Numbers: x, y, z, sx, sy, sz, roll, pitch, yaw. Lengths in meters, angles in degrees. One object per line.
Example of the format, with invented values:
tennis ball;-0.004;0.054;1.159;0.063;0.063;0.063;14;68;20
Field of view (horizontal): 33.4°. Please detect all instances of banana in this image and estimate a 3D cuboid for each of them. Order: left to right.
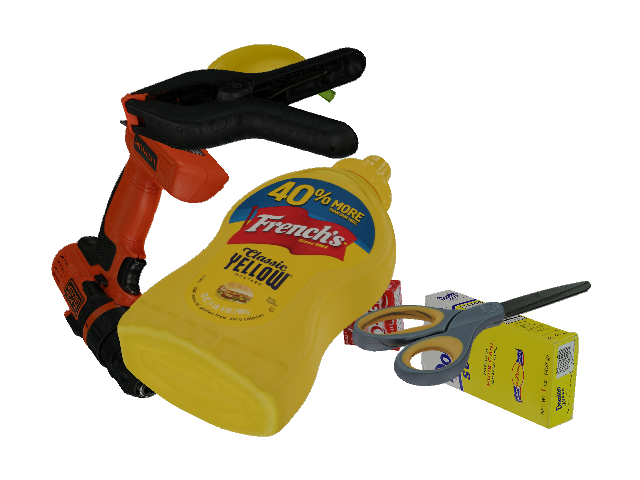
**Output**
banana;-0.058;-0.150;0.979;0.070;0.037;0.197;41;32;20

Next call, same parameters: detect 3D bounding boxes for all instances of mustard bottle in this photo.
mustard bottle;-0.014;0.013;0.570;0.096;0.058;0.191;20;47;24

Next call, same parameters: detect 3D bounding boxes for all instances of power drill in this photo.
power drill;-0.144;0.008;0.855;0.057;0.188;0.185;12;24;-43

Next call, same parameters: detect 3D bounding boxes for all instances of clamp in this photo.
clamp;-0.047;-0.098;0.736;0.171;0.039;0.120;5;33;13

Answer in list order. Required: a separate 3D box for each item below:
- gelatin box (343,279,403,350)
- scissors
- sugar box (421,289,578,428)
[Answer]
gelatin box;0.064;0.090;1.326;0.073;0.089;0.030;5;29;22
scissors;0.125;0.066;0.787;0.201;0.016;0.096;-6;31;-11
sugar box;0.180;0.118;1.100;0.048;0.093;0.177;-12;19;-41
